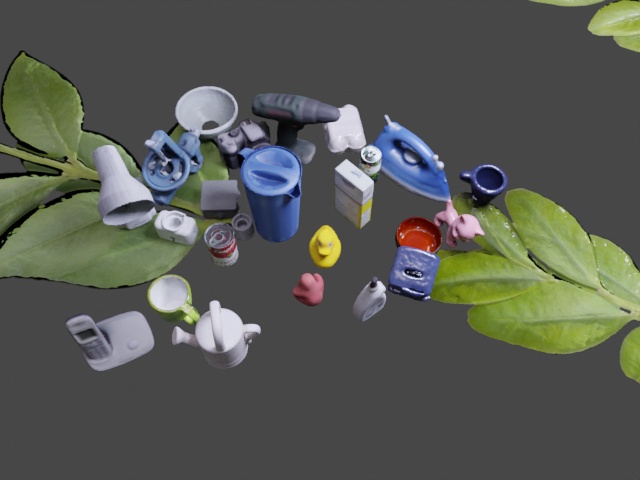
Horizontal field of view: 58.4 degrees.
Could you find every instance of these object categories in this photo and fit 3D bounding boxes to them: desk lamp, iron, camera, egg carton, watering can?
[{"bbox_3d":[-0.465,-0.110,1.348,0.118,0.213,0.203,-24,64,-14],"label":"desk lamp"},{"bbox_3d":[0.245,-0.212,1.468,0.257,0.141,0.119,39,67,18],"label":"iron"},{"bbox_3d":[-0.179,-0.237,1.492,0.143,0.101,0.136,-26,65,-15],"label":"camera"},{"bbox_3d":[0.062,-0.299,1.552,0.107,0.069,0.150,-8,61,-6],"label":"egg carton"},{"bbox_3d":[-0.216,0.198,1.196,0.173,0.194,0.100,-27,65,-15],"label":"watering can"}]

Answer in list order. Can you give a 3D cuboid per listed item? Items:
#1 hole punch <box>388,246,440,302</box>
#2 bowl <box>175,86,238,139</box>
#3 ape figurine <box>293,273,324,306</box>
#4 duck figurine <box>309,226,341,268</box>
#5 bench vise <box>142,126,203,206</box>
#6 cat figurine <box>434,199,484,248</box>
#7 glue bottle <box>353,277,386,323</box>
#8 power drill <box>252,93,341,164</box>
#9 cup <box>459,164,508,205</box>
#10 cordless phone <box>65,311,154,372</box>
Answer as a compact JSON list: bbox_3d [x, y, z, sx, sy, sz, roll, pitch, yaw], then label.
[{"bbox_3d":[0.219,0.079,1.334,0.108,0.091,0.101,15,62,7],"label":"hole punch"},{"bbox_3d":[-0.303,-0.333,1.556,0.167,0.075,0.167,1,61,-1],"label":"bowl"},{"bbox_3d":[-0.026,0.107,1.311,0.078,0.092,0.076,-15,62,-10],"label":"ape figurine"},{"bbox_3d":[0.013,0.005,1.372,0.077,0.086,0.104,4,61,1],"label":"duck figurine"},{"bbox_3d":[-0.372,-0.217,1.407,0.121,0.220,0.207,7,61,3],"label":"bench vise"},{"bbox_3d":[0.339,-0.042,1.390,0.067,0.118,0.127,-22,64,-13],"label":"cat figurine"},{"bbox_3d":[0.113,0.122,1.260,0.078,0.173,0.037,-32,66,-17],"label":"glue bottle"},{"bbox_3d":[-0.059,-0.290,1.464,0.229,0.208,0.076,17,62,8],"label":"power drill"},{"bbox_3d":[0.406,-0.134,1.456,0.117,0.095,0.092,12,61,5],"label":"cup"},{"bbox_3d":[-0.439,0.193,1.197,0.148,0.185,0.094,-24,64,-14],"label":"cordless phone"}]
